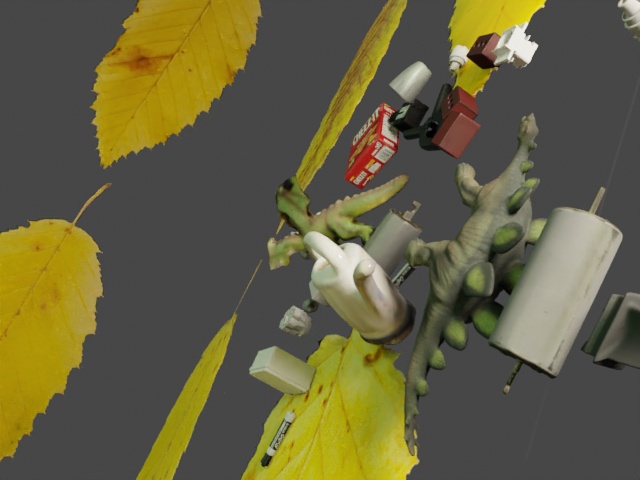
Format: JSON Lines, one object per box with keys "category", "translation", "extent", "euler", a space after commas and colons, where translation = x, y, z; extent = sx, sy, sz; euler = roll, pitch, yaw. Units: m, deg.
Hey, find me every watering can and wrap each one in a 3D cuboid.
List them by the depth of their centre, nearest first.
{"category": "watering can", "translation": [0.067, 0.080, 0.819], "extent": [0.104, 0.222, 0.349], "euler": [-43, 14, -6]}

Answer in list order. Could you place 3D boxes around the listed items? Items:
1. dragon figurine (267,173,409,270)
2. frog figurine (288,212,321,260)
{"category": "dragon figurine", "translation": [0.004, -0.062, 1.239], "extent": [0.403, 0.242, 0.125], "euler": [-54, 11, 28]}
{"category": "frog figurine", "translation": [0.002, -0.014, 1.399], "extent": [0.158, 0.122, 0.139], "euler": [-15, 5, 40]}
